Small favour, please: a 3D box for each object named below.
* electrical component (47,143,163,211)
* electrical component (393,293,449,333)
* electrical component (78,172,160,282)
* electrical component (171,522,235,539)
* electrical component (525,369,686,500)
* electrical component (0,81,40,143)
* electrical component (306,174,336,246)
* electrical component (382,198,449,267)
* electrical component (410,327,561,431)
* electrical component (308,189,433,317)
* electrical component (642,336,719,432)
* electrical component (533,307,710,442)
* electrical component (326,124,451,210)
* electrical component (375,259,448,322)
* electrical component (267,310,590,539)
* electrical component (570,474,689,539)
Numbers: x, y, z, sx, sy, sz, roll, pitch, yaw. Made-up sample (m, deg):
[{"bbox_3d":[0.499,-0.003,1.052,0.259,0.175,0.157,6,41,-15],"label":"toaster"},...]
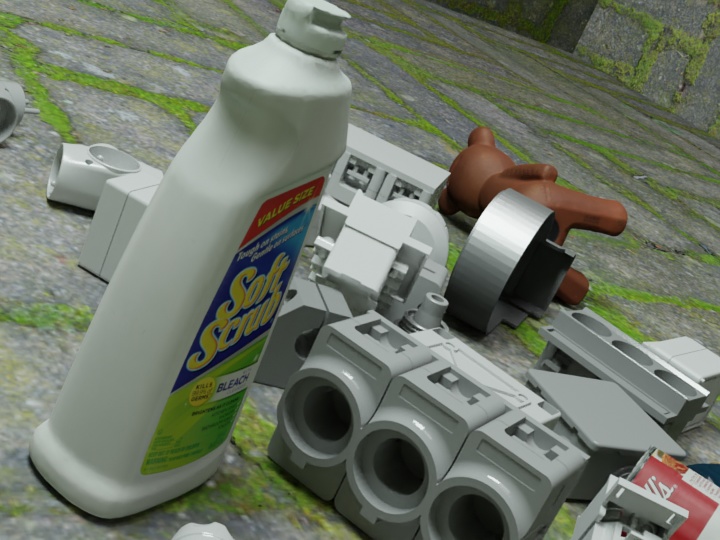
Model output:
[{"bbox_3d":[-0.197,-0.073,0.826,0.077,0.044,0.079,15,22,-25],"label":"electrical component"},{"bbox_3d":[0.043,0.047,0.773,0.048,0.062,0.048,21,20,-8],"label":"electrical component"},{"bbox_3d":[-0.138,-0.018,0.725,0.077,0.065,0.047,29,20,13],"label":"electrical component"},{"bbox_3d":[-0.070,0.137,0.459,0.035,0.035,0.061,22,22,-8],"label":"electrical component"},{"bbox_3d":[0.161,0.117,0.749,0.100,0.048,0.099,12,24,-32],"label":"electrical component"},{"bbox_3d":[-0.298,-0.135,0.867,0.079,0.043,0.077,-2,33,-49],"label":"electrical component"},{"bbox_3d":[-0.050,-0.074,0.949,0.047,0.075,0.083,3,29,-45],"label":"electrical component"},{"bbox_3d":[0.037,-0.022,0.915,0.080,0.080,0.051,26,15,4],"label":"electrical component"},{"bbox_3d":[0.054,0.091,0.682,0.109,0.056,0.109,35,23,27],"label":"electrical component"},{"bbox_3d":[0.000,0.000,0.762,0.079,0.063,0.121,26,-18,3],"label":"electrical component"},{"bbox_3d":[0.267,0.095,0.908,0.061,0.061,0.096,37,24,31],"label":"electrical component"},{"bbox_3d":[0.201,0.089,0.846,0.121,0.063,0.079,38,24,33],"label":"electrical component"},{"bbox_3d":[0.005,-0.096,1.087,0.150,0.061,0.089,27,20,7],"label":"electrical component"},{"bbox_3d":[0.020,0.006,0.865,0.089,0.050,0.055,26,20,4],"label":"electrical component"},{"bbox_3d":[0.031,0.101,0.583,0.150,0.089,0.062,33,22,23],"label":"electrical component"},{"bbox_3d":[0.143,0.158,0.601,0.042,0.081,0.063,26,43,5],"label":"electrical component"}]
